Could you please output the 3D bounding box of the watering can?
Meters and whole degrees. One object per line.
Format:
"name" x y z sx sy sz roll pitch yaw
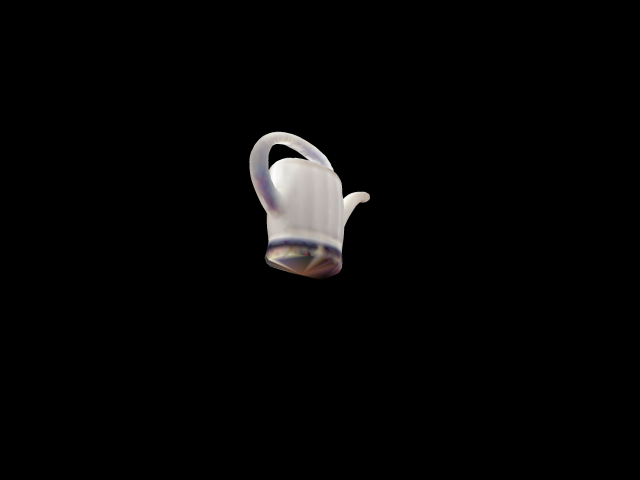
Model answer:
"watering can" 0.003 -0.043 0.850 0.103 0.228 0.344 -12 -21 32
